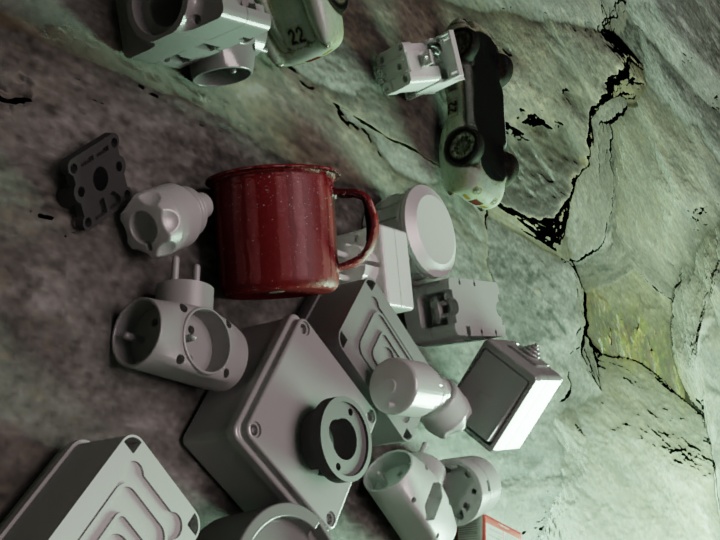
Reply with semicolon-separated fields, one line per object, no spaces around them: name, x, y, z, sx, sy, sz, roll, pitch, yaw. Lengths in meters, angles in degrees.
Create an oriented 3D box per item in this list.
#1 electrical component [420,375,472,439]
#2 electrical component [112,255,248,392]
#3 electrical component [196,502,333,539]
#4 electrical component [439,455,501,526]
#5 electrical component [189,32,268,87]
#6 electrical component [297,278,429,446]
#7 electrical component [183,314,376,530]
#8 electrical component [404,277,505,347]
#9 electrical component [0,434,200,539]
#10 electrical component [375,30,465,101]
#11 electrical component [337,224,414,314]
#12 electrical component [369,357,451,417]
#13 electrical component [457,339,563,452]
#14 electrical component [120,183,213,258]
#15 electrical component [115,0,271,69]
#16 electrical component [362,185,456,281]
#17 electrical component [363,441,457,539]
electrical component;0.063;0.108;0.902;0.062;0.043;0.043;53;39;-29
electrical component;-0.110;0.030;0.673;0.077;0.044;0.079;25;58;-49
electrical component;-0.065;0.200;0.662;0.108;0.060;0.108;25;58;-49
electrical component;0.086;0.183;0.900;0.047;0.055;0.055;4;75;-60
electrical component;-0.093;-0.173;0.775;0.079;0.044;0.077;-2;80;-56
electrical component;-0.002;0.072;0.807;0.113;0.057;0.078;57;38;-26
electrical component;-0.050;0.106;0.723;0.108;0.056;0.108;55;39;-28
electrical component;0.079;0.038;0.940;0.089;0.056;0.050;6;73;-55
electrical component;-0.147;0.150;0.564;0.078;0.057;0.113;59;37;-23
electrical component;0.053;-0.184;0.974;0.064;0.081;0.042;-11;87;-34
electrical component;0.000;0.000;0.845;0.077;0.047;0.065;13;68;-54
electrical component;0.040;0.085;0.772;0.078;0.040;0.040;16;65;-54
electrical component;0.126;0.104;0.939;0.061;0.062;0.096;9;114;-54
electrical component;-0.119;-0.034;0.687;0.062;0.043;0.043;-30;103;-57
electrical component;-0.113;-0.171;0.704;0.056;0.089;0.050;-1;79;-56
electrical component;0.043;-0.029;0.917;0.080;0.051;0.080;26;57;-49
electrical component;0.045;0.171;0.852;0.077;0.043;0.079;58;37;-25
